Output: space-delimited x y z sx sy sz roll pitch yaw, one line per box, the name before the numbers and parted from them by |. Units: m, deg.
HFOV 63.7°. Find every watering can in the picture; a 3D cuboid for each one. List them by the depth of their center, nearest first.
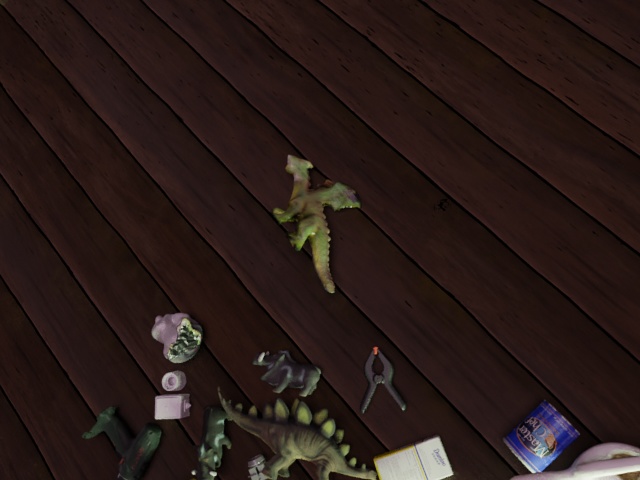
watering can | 0.587 0.508 1.119 0.346 0.220 0.106 -15 56 12

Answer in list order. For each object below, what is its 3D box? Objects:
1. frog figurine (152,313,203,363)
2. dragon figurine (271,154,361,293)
frog figurine | -0.420 0.280 1.500 0.159 0.122 0.138 2 85 51
dragon figurine | 0.004 -0.074 1.469 0.243 0.120 0.415 -35 72 -4
